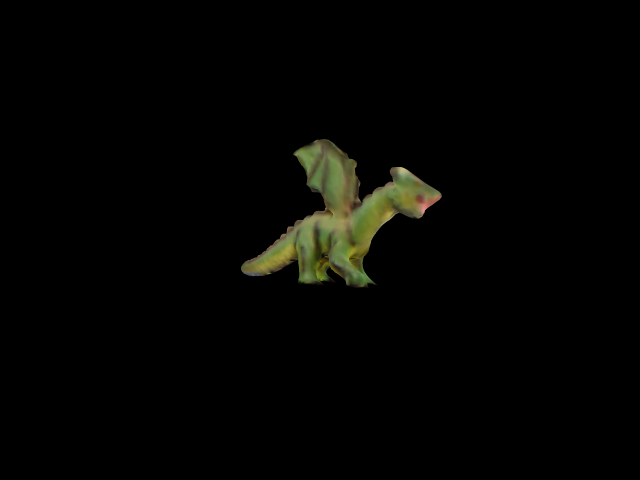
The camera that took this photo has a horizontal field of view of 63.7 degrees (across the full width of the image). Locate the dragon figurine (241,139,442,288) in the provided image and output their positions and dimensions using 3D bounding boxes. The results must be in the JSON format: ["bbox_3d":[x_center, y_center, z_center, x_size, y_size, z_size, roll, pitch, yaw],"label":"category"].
[{"bbox_3d":[0.003,-0.043,0.850,0.410,0.243,0.122,2,1,37],"label":"dragon figurine"}]
